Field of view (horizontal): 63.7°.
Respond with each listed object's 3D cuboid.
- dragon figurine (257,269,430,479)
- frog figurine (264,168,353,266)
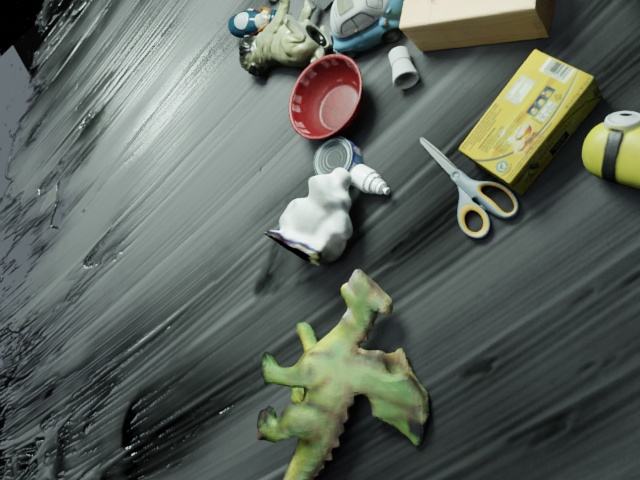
[{"bbox_3d":[0.040,0.250,0.768,0.242,0.122,0.412,-3,85,28],"label":"dragon figurine"},{"bbox_3d":[0.003,-0.044,0.871,0.138,0.121,0.161,16,70,51],"label":"frog figurine"}]
